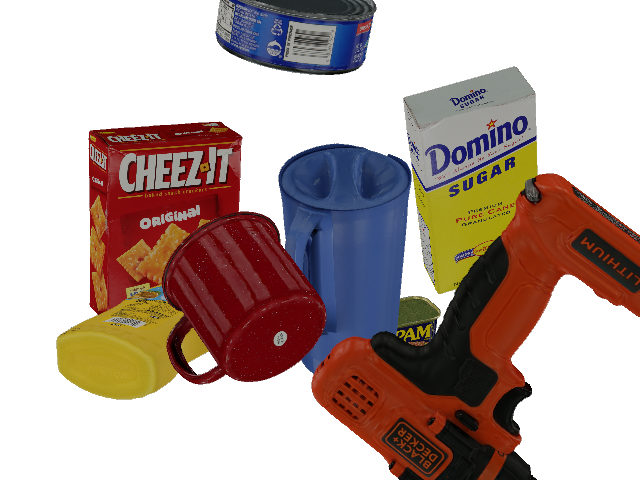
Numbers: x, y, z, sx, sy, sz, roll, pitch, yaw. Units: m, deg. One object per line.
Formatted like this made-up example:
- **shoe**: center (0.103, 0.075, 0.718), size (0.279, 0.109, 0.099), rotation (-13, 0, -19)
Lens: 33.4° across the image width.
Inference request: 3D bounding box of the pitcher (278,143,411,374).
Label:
- **pitcher**: center (0.021, 0.034, 1.121), size (0.149, 0.243, 0.145), rotation (-11, 35, -13)

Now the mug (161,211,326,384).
- **mug**: center (-0.058, 0.049, 0.726), size (0.082, 0.117, 0.093), rotation (51, 8, 36)

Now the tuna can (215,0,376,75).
- **tuna can**: center (-0.014, -0.120, 0.587), size (0.086, 0.034, 0.086), rotation (9, 25, -4)

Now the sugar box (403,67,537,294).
- **sugar box**: center (0.122, -0.043, 0.839), size (0.093, 0.176, 0.048), rotation (-16, 44, -4)

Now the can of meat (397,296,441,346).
- **can of meat**: center (0.093, 0.123, 1.316), size (0.102, 0.084, 0.057), rotation (-9, 29, -24)

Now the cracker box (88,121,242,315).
- **cracker box**: center (-0.178, -0.021, 1.224), size (0.163, 0.214, 0.072), rotation (-8, 25, -30)

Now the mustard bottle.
- **mustard bottle**: center (-0.136, 0.075, 0.926), size (0.096, 0.058, 0.191), rotation (7, 18, 22)

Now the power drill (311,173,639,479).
- **power drill**: center (0.115, 0.073, 0.580), size (0.184, 0.188, 0.057), rotation (38, 14, -2)
